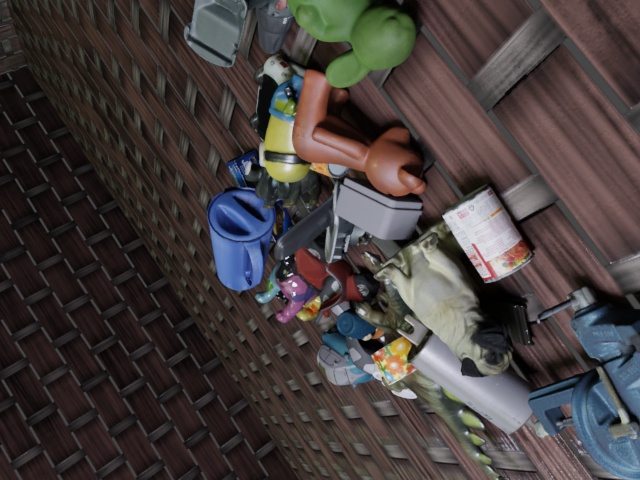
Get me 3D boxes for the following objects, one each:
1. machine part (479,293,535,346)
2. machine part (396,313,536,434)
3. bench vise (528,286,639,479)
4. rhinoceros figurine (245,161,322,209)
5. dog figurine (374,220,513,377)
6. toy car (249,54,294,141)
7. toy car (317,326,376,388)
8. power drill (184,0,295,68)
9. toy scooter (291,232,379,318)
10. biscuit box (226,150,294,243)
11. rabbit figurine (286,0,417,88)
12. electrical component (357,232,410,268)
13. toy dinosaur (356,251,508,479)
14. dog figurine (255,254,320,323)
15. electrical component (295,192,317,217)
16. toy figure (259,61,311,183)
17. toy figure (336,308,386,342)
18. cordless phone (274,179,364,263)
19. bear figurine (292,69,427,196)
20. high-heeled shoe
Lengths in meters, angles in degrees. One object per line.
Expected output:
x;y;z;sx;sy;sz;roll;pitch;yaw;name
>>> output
0.237;0.105;0.763;0.139;0.039;0.084;15;137;54;machine part
0.211;0.188;0.748;0.243;0.079;0.079;36;153;2;machine part
0.313;0.174;0.613;0.224;0.129;0.240;54;151;14;bench vise
-0.076;-0.113;1.013;0.190;0.073;0.112;8;104;50;rhinoceros figurine
0.183;0.078;0.725;0.121;0.172;0.190;-39;89;36;dog figurine
-0.077;-0.230;0.930;0.073;0.056;0.201;45;154;12;toy car
0.047;0.273;1.226;0.162;0.103;0.109;26;139;45;toy car
-0.081;-0.301;0.691;0.086;0.207;0.232;36;141;7;power drill
0.012;0.078;1.029;0.184;0.075;0.135;40;123;4;toy scooter
-0.130;-0.093;1.174;0.059;0.063;0.202;-2;118;60;biscuit box
0.036;-0.249;0.622;0.170;0.121;0.159;50;161;23;rabbit figurine
0.106;0.011;0.836;0.102;0.078;0.045;43;110;20;electrical component
0.193;0.219;0.895;0.471;0.105;0.199;61;154;-9;toy dinosaur
-0.032;0.063;1.143;0.109;0.191;0.219;43;117;35;dog figurine
-0.035;-0.078;1.065;0.063;0.021;0.094;58;154;1;electrical component
-0.041;-0.177;0.832;0.089;0.082;0.180;44;121;43;toy figure
0.091;0.159;1.007;0.058;0.154;0.064;-15;74;34;toy figure
-0.002;-0.003;0.902;0.089;0.184;0.146;43;151;21;cordless phone
0.063;-0.140;0.734;0.196;0.120;0.131;19;96;18;bear figurine
0.095;0.173;1.099;0.249;0.086;0.145;35;119;7;high-heeled shoe
